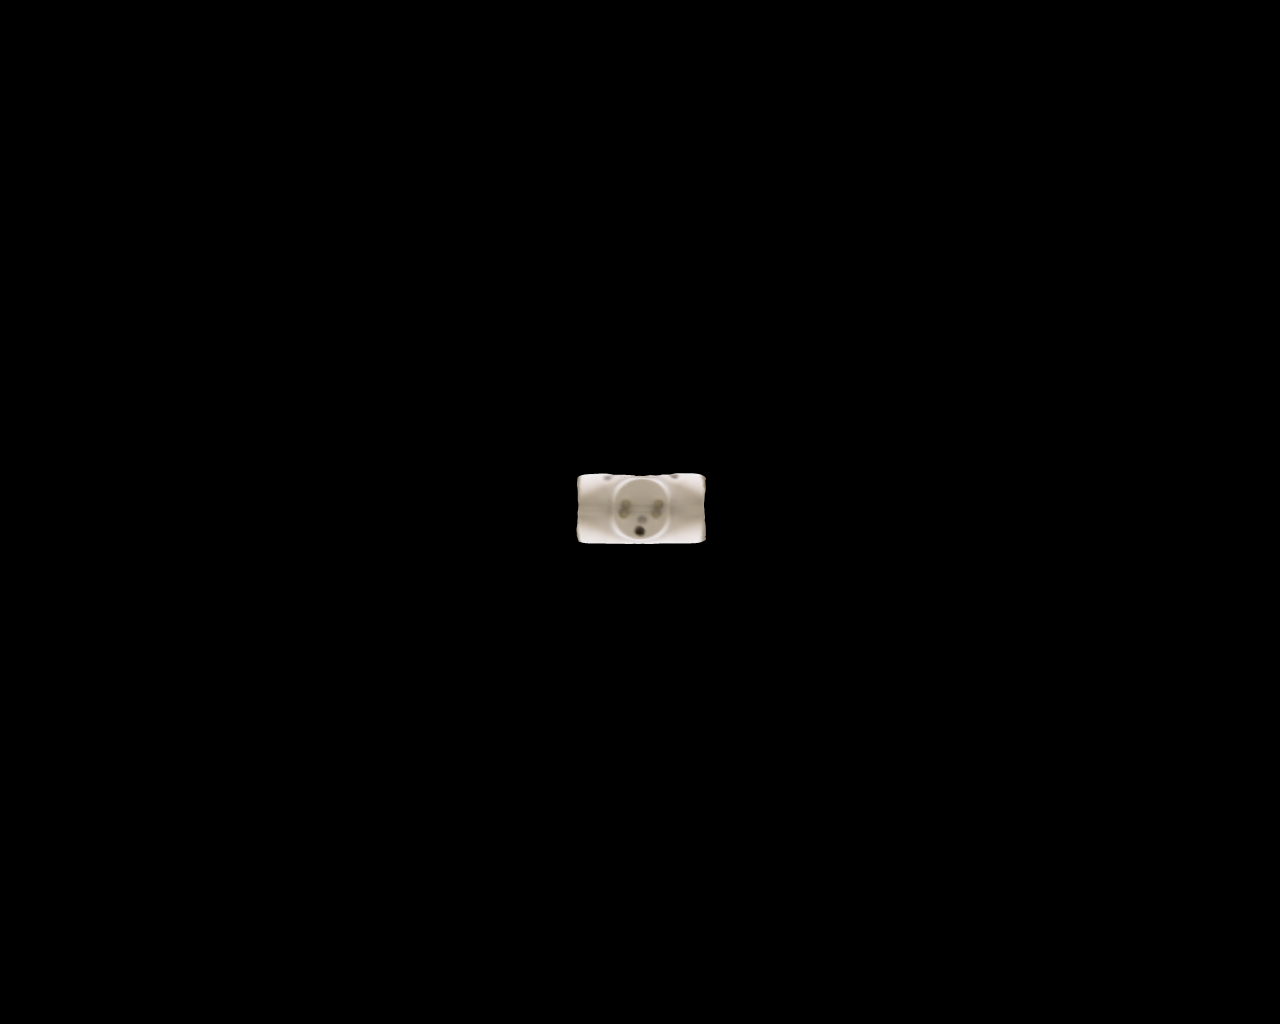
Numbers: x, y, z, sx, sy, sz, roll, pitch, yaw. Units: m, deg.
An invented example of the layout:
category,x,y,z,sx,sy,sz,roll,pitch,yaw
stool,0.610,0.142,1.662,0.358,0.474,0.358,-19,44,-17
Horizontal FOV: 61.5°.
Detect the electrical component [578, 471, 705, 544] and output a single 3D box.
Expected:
category,x,y,z,sx,sy,sz,roll,pitch,yaw
electrical component,0.001,-0.003,0.650,0.077,0.044,0.079,0,0,0
